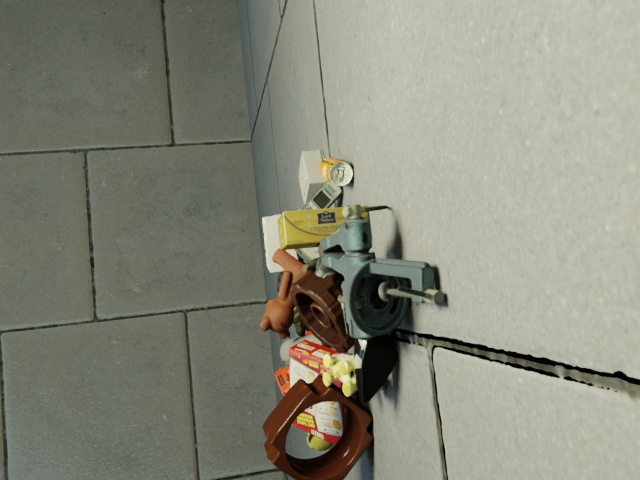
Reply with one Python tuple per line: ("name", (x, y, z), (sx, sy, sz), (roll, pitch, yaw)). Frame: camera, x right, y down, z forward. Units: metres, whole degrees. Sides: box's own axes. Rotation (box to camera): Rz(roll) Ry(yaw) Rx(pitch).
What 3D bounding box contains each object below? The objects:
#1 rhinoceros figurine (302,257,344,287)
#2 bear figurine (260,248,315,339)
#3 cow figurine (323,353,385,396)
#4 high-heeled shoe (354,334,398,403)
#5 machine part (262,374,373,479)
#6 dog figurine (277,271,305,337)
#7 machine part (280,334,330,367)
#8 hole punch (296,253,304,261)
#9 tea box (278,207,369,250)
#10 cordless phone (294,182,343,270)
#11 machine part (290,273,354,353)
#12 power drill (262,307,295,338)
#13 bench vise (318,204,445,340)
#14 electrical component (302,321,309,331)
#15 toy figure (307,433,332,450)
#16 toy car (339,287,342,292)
("rhinoceros figurine", (0.022, 0.065, 1.192), (0.073, 0.112, 0.190), (36, 125, 31))
("bear figurine", (-0.091, 0.141, 1.375), (0.132, 0.120, 0.195), (36, 94, 45))
("cow figurine", (0.082, 0.264, 1.062), (0.167, 0.098, 0.068), (0, 93, 60))
("high-heeled shoe", (0.074, 0.154, 0.975), (0.145, 0.086, 0.248), (28, 106, 52))
("machine part", (-0.005, 0.408, 1.147), (0.201, 0.201, 0.087), (-52, 21, -8))
("dog figurine", (-0.058, 0.190, 1.647), (0.219, 0.108, 0.191), (-136, 45, -66))
("machine part", (-0.024, 0.284, 1.395), (0.243, 0.079, 0.079), (-22, 70, 45))
("hole punch", (-0.003, -0.004, 1.370), (0.115, 0.092, 0.142), (13, -116, -68))
("tea box", (0.006, -0.023, 1.065), (0.098, 0.170, 0.068), (146, 120, -79))
("cordless phone", (0.012, -0.037, 1.247), (0.147, 0.088, 0.184), (47, 111, 15))
("machine part", (0.013, 0.149, 1.109), (0.180, 0.056, 0.179), (40, 151, 28))
("power drill", (-0.070, 0.163, 1.494), (0.207, 0.086, 0.232), (-64, 19, -14))
("bench vise", (0.096, 0.051, 0.821), (0.241, 0.129, 0.223), (3, 89, 58))
("electrical component", (-0.007, 0.223, 1.475), (0.119, 0.075, 0.047), (-178, 82, -82))
("toy figure", (-0.009, 0.539, 1.615), (0.089, 0.082, 0.180), (100, 163, -59))
("toy car", (0.008, 0.164, 1.311), (0.162, 0.103, 0.109), (-111, 18, -59))
